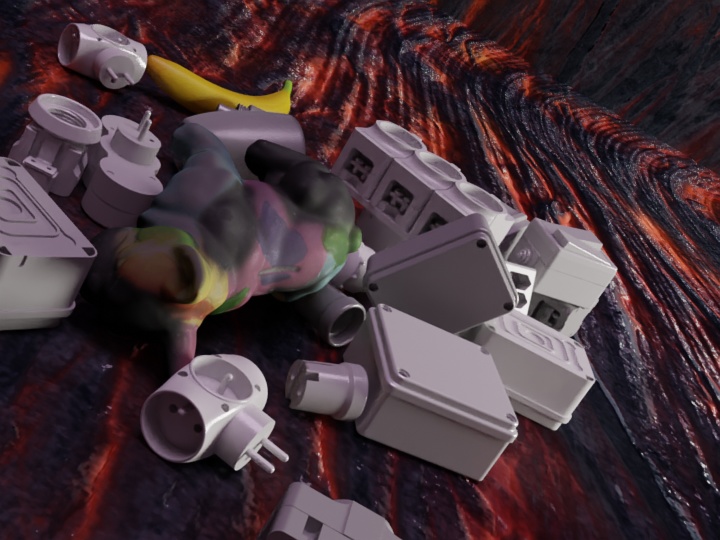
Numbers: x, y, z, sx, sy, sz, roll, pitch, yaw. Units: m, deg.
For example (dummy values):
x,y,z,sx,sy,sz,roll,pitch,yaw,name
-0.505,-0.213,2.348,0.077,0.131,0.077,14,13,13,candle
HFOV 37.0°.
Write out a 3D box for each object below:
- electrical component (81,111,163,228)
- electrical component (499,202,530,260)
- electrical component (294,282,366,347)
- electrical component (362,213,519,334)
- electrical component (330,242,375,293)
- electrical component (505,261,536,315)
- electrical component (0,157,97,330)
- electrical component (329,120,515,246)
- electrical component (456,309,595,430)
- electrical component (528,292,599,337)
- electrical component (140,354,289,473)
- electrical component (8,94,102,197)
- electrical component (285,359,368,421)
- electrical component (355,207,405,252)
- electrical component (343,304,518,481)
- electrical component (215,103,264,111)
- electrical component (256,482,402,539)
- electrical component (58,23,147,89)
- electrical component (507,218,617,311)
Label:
x,y,z,sx,sy,sz,roll,pitch,yaw,name
-0.184,-0.093,0.861,0.052,0.073,0.138,22,23,-23,electrical component
0.129,-0.029,1.134,0.057,0.078,0.113,35,21,17,electrical component
-0.025,0.032,0.848,0.040,0.040,0.046,5,27,-49,electrical component
0.066,0.012,0.891,0.057,0.113,0.078,-84,150,-69,electrical component
0.000,0.000,0.946,0.062,0.048,0.048,26,20,-39,electrical component
0.121,0.023,1.038,0.047,0.065,0.077,13,-1,-38,electrical component
-0.227,-0.018,0.661,0.113,0.057,0.078,43,24,28,electrical component
0.059,-0.070,0.988,0.150,0.061,0.089,41,23,23,electrical component
0.137,0.080,0.932,0.113,0.057,0.078,27,21,-10,electrical component
0.200,0.038,1.117,0.056,0.050,0.089,39,23,20,electrical component
-0.077,0.091,0.637,0.079,0.044,0.077,37,22,12,electrical component
-0.234,-0.098,0.829,0.058,0.057,0.078,27,22,-12,electrical component
-0.023,0.082,0.740,0.046,0.040,0.040,12,27,-27,electrical component
0.045,-0.018,1.026,0.078,0.057,0.113,43,24,29,electrical component
0.050,0.089,0.796,0.109,0.056,0.108,24,22,-18,electrical component
-0.122,-0.153,1.120,0.062,0.043,0.043,24,22,-17,electrical component
-0.011,0.159,0.567,0.089,0.050,0.055,30,21,-2,electrical component
-0.248,-0.205,1.066,0.077,0.044,0.079,9,30,-44,electrical component
0.197,-0.010,1.064,0.096,0.061,0.061,17,27,-29,electrical component
